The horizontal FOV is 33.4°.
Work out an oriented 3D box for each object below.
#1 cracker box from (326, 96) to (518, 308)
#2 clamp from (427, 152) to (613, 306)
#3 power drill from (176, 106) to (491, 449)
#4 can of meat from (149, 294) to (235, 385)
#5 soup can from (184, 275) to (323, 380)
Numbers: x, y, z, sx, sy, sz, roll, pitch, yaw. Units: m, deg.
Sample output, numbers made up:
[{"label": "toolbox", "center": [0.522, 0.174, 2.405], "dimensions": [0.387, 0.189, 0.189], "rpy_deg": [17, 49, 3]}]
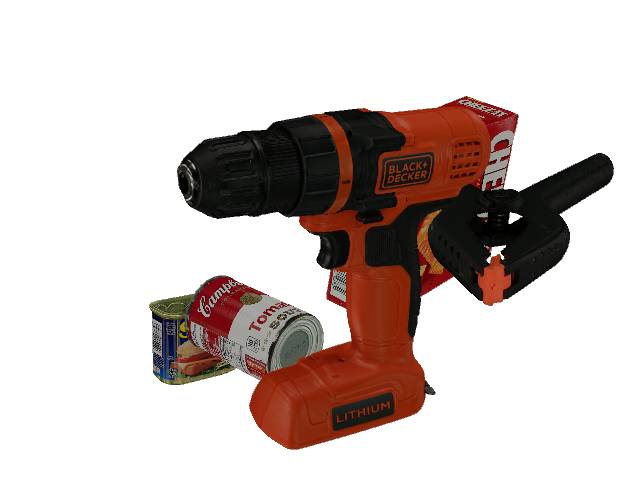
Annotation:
[{"label": "cracker box", "center": [0.102, -0.035, 1.028], "dimensions": [0.072, 0.164, 0.213], "rpy_deg": [24, 30, 30]}, {"label": "clamp", "center": [0.117, -0.019, 0.758], "dimensions": [0.165, 0.036, 0.209], "rpy_deg": [5, 28, 17]}, {"label": "power drill", "center": [0.005, 0.020, 0.586], "dimensions": [0.184, 0.188, 0.057], "rpy_deg": [-9, 30, -29]}, {"label": "can of meat", "center": [-0.141, 0.109, 1.202], "dimensions": [0.101, 0.084, 0.058], "rpy_deg": [-9, 18, -36]}, {"label": "soup can", "center": [-0.057, 0.077, 0.905], "dimensions": [0.102, 0.068, 0.068], "rpy_deg": [21, 13, 37]}]
